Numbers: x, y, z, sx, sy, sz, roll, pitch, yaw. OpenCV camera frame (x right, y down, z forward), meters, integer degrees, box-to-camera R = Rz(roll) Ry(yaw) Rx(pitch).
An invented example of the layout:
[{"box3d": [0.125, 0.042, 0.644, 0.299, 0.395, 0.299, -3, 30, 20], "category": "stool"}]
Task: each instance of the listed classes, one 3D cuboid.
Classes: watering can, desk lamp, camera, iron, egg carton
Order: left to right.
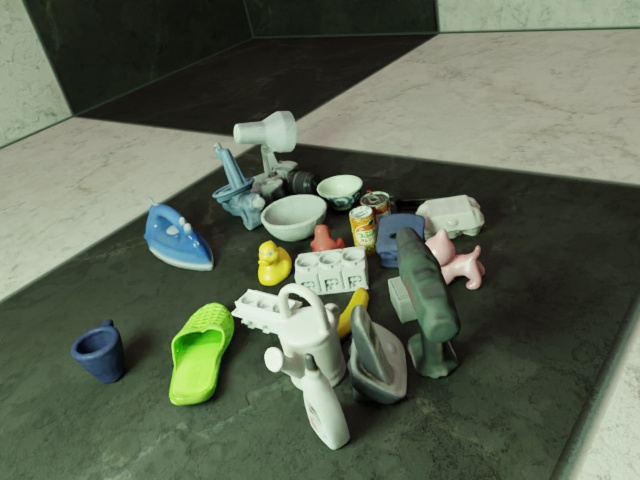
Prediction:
[{"box3d": [-0.357, -0.022, 1.443, 0.119, 0.142, 0.257, -34, 37, -31], "category": "iron"}, {"box3d": [-0.160, -0.259, 1.687, 0.203, 0.214, 0.117, -23, 33, -17], "category": "desk lamp"}, {"box3d": [-0.078, -0.162, 1.608, 0.136, 0.101, 0.143, 10, 38, 33], "category": "camera"}, {"box3d": [-0.022, 0.162, 0.970, 0.100, 0.194, 0.173, -2, 33, 17], "category": "watering can"}, {"box3d": [0.297, -0.049, 1.319, 0.150, 0.069, 0.107, -8, 31, 7], "category": "egg carton"}]

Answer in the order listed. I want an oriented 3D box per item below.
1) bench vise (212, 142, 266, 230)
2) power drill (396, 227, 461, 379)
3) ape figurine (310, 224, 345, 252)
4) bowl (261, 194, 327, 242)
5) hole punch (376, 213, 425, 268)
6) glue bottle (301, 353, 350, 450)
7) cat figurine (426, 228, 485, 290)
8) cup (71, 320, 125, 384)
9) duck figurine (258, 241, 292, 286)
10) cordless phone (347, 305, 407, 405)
[{"box3d": [-0.207, -0.150, 1.520, 0.206, 0.220, 0.122, 12, 39, 34], "category": "bench vise"}, {"box3d": [0.177, 0.115, 0.961, 0.075, 0.209, 0.229, -14, 31, -1], "category": "power drill"}, {"box3d": [0.012, 0.005, 1.313, 0.077, 0.092, 0.076, 5, 35, 27], "category": "ape figurine"}, {"box3d": [-0.060, -0.044, 1.436, 0.167, 0.075, 0.167, -9, 31, 6], "category": "bowl"}, {"box3d": [0.181, 0.001, 1.258, 0.108, 0.091, 0.101, -1, 33, 18], "category": "hole punch"}, {"box3d": [-0.001, 0.235, 0.863, 0.037, 0.173, 0.077, -29, 35, -25], "category": "glue bottle"}, {"box3d": [0.262, 0.033, 1.151, 0.127, 0.118, 0.067, 1, 34, 22], "category": "cat figurine"}, {"box3d": [-0.416, 0.221, 1.114, 0.091, 0.095, 0.117, -9, 31, 7], "category": "cup"}, {"box3d": [-0.109, 0.041, 1.303, 0.077, 0.086, 0.105, 2, 34, 23], "category": "duck figurine"}, {"box3d": [0.087, 0.163, 0.938, 0.094, 0.185, 0.147, -8, 31, 8], "category": "cordless phone"}]
